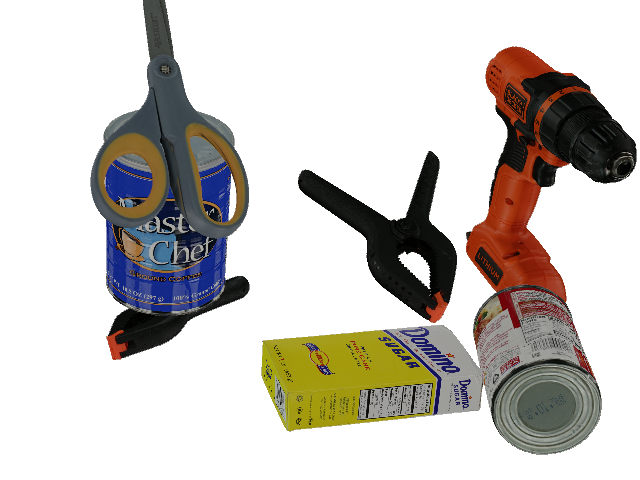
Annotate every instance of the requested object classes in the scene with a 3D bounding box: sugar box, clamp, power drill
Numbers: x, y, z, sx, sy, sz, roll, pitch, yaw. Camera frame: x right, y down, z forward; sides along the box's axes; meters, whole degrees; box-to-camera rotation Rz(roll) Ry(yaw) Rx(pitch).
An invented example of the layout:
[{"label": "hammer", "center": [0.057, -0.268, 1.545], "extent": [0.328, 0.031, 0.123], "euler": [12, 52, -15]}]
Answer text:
[{"label": "sugar box", "center": [0.044, 0.117, 0.935], "extent": [0.176, 0.048, 0.093], "euler": [-6, 26, -15]}, {"label": "clamp", "center": [0.073, -0.007, 1.106], "extent": [0.164, 0.210, 0.036], "euler": [-5, -36, -15]}, {"label": "power drill", "center": [0.176, -0.039, 0.843], "extent": [0.057, 0.188, 0.184], "euler": [-4, 32, -17]}, {"label": "clamp", "center": [-0.159, 0.077, 1.164], "extent": [0.120, 0.039, 0.171], "euler": [-6, 25, 32]}]

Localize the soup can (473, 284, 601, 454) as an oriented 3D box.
[{"label": "soup can", "center": [0.137, 0.080, 0.683], "extent": [0.068, 0.068, 0.102], "euler": [0, 24, 2]}]

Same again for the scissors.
[{"label": "scissors", "center": [-0.106, -0.086, 0.615], "extent": [0.096, 0.202, 0.016], "euler": [-17, -19, -26]}]

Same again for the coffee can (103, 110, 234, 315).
[{"label": "coffee can", "center": [-0.125, -0.024, 0.877], "extent": [0.102, 0.140, 0.103], "euler": [5, 32, -3]}]
